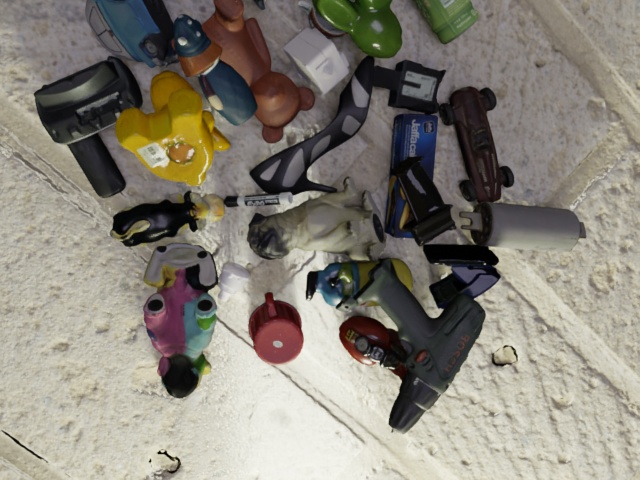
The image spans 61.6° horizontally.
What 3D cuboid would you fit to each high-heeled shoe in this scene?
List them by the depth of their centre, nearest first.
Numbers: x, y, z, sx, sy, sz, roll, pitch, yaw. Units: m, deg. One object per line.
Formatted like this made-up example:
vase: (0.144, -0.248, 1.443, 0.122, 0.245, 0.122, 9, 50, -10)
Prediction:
high-heeled shoe: (-0.012, -0.179, 0.835, 0.145, 0.086, 0.248, 16, 100, -9)

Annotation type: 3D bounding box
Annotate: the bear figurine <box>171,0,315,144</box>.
bear figurine: (-0.102, -0.242, 0.788, 0.120, 0.132, 0.195, -41, 98, 5)

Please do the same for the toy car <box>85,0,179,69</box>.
toy car: (-0.274, -0.315, 0.767, 0.103, 0.109, 0.161, -17, 115, 17)

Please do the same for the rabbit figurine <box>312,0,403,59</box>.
rabbit figurine: (0.071, -0.339, 0.750, 0.159, 0.121, 0.170, -5, 115, -5)

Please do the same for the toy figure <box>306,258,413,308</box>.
toy figure: (0.066, 0.071, 0.894, 0.180, 0.082, 0.089, 4, 102, -7)

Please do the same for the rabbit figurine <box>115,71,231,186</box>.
rabbit figurine: (-0.199, -0.172, 0.778, 0.122, 0.173, 0.162, -29, 142, 13)

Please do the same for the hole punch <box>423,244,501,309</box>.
hole punch: (0.235, 0.058, 0.896, 0.116, 0.142, 0.092, -3, 99, 5)

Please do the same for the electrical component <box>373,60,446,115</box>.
electrical component: (0.136, -0.247, 0.864, 0.119, 0.048, 0.074, 6, 98, -10)

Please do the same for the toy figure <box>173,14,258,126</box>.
toy figure: (-0.143, -0.220, 0.705, 0.058, 0.064, 0.154, -27, 124, 18)

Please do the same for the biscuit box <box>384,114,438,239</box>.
biscuit box: (0.150, -0.104, 0.886, 0.063, 0.059, 0.202, 1, 100, -9)

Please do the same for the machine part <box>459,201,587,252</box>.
machine part: (0.350, -0.021, 0.920, 0.243, 0.079, 0.079, 5, 99, -14)

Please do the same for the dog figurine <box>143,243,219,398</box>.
dog figurine: (-0.218, 0.136, 0.854, 0.108, 0.192, 0.219, 0, 134, -12)

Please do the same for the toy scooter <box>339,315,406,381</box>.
toy scooter: (0.118, 0.194, 0.896, 0.184, 0.135, 0.075, 28, 97, -12)

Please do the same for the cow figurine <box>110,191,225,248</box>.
cow figurine: (-0.229, -0.036, 0.818, 0.167, 0.098, 0.068, -17, 96, -6)

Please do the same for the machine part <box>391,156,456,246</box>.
machine part: (0.159, -0.063, 0.845, 0.084, 0.039, 0.138, -25, 105, 1)

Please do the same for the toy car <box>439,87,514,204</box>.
toy car: (0.266, -0.156, 0.901, 0.089, 0.053, 0.202, -20, 102, -8)

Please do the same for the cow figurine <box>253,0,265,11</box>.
cow figurine: (-0.144, -0.401, 0.773, 0.195, 0.085, 0.127, -8, 95, -10)

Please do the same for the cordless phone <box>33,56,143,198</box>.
cordless phone: (-0.319, -0.162, 0.801, 0.147, 0.089, 0.184, -26, 114, -5)

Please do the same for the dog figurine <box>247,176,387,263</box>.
dog figurine: (-0.003, -0.007, 0.877, 0.191, 0.121, 0.172, -17, 140, 26)

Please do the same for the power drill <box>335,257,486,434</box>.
power drill: (0.122, 0.145, 0.808, 0.207, 0.086, 0.232, 42, 87, 7)
